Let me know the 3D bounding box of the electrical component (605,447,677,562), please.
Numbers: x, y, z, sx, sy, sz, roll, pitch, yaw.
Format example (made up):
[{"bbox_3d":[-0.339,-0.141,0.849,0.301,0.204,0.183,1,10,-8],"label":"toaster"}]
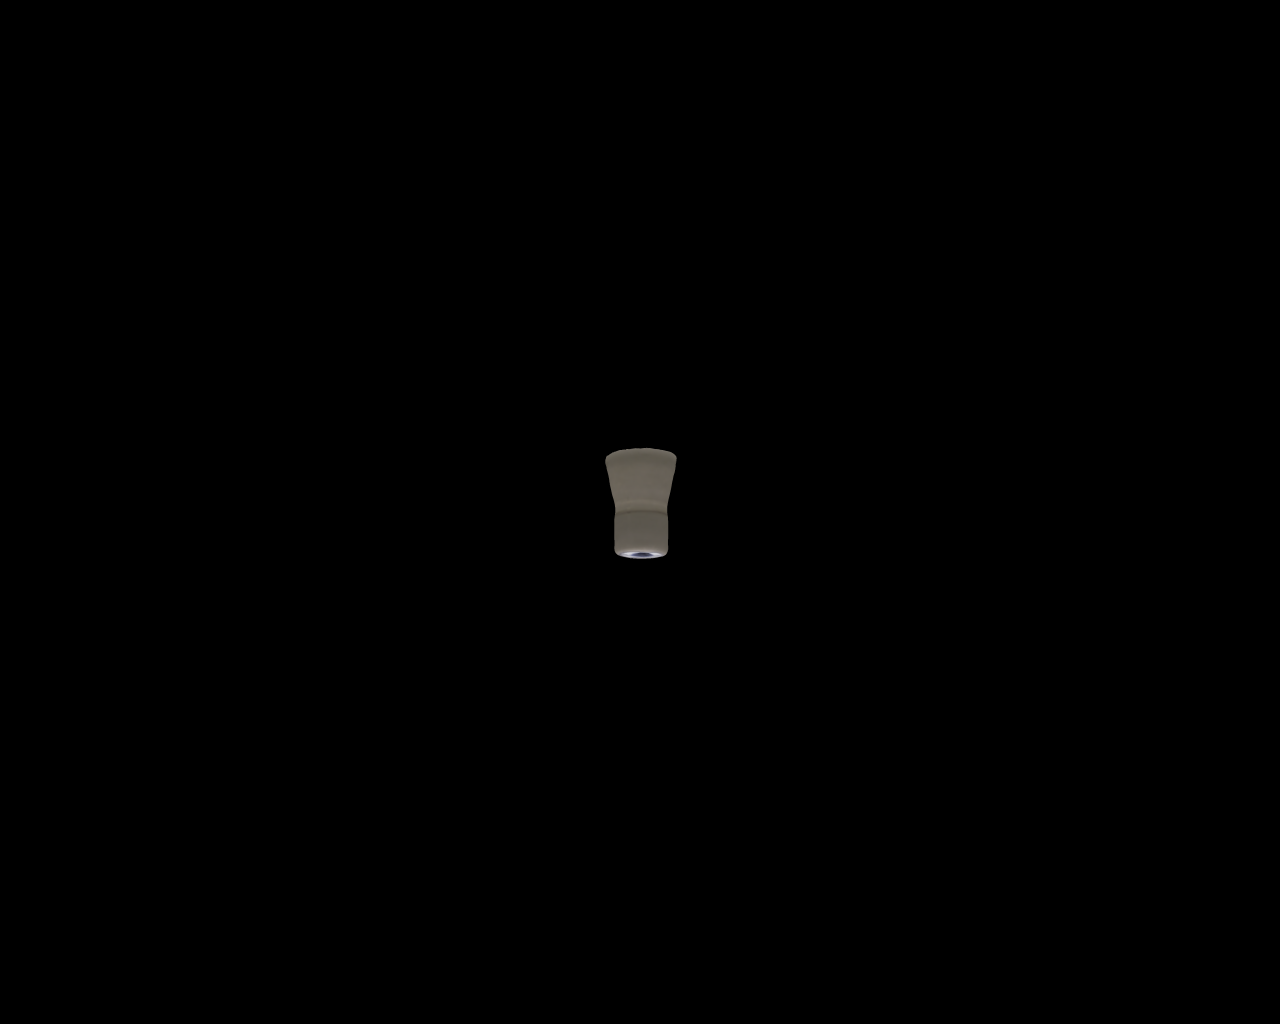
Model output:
[{"bbox_3d":[0.001,-0.003,0.650,0.044,0.065,0.044,0,-11,0],"label":"electrical component"}]
